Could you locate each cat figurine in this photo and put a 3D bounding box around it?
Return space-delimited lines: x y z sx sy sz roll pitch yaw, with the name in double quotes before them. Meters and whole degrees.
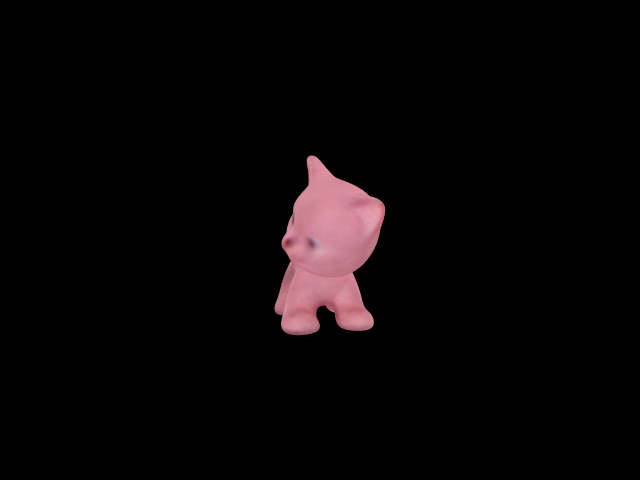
"cat figurine" 0.004 0.001 0.400 0.067 0.118 0.127 -1 4 -11
